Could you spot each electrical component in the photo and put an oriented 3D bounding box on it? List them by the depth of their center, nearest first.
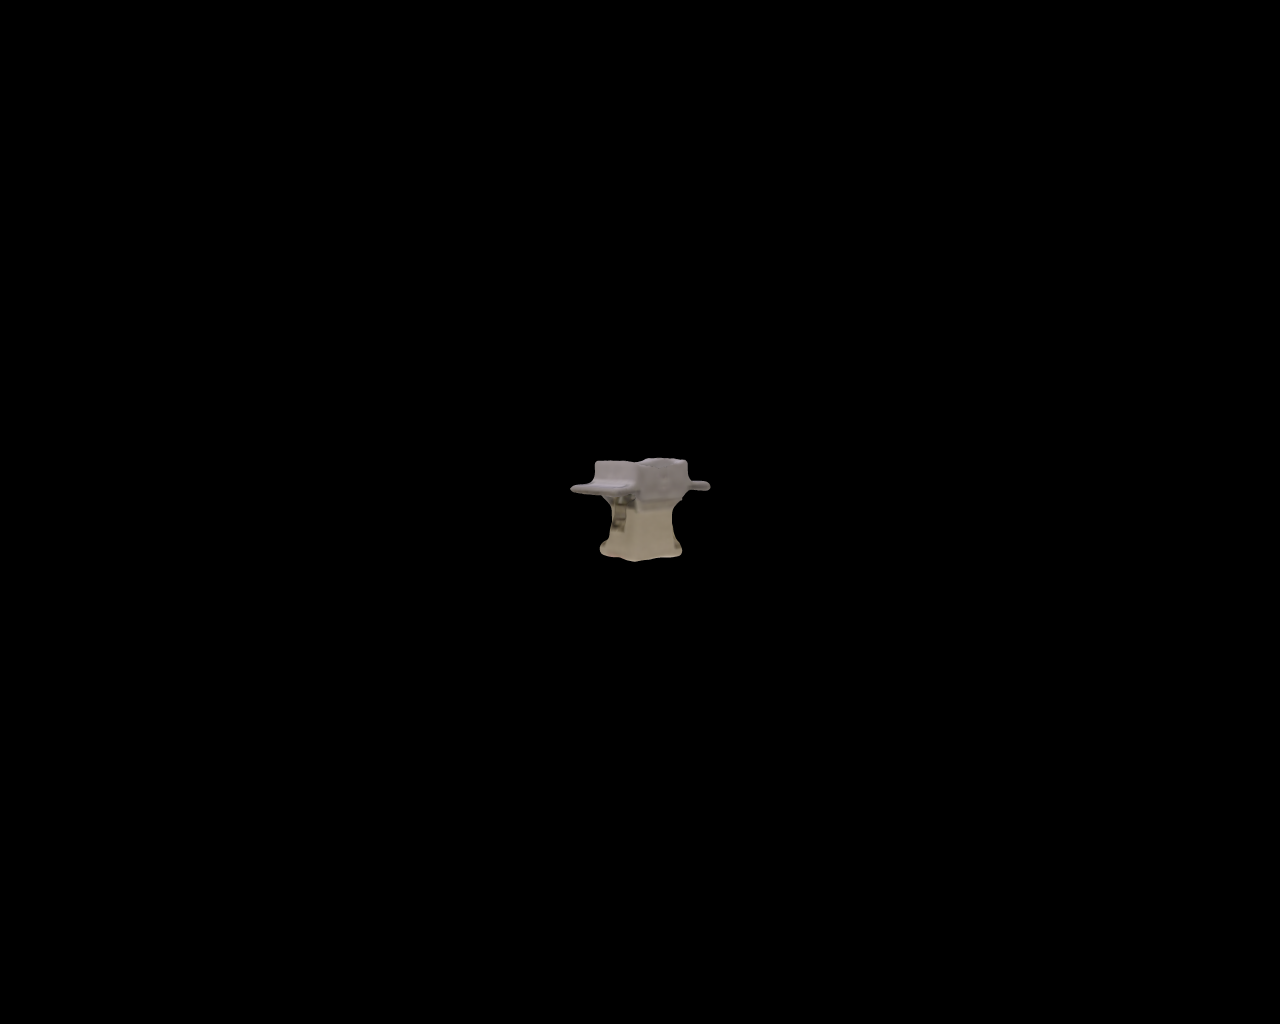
[{"bbox_3d":[0.001,-0.003,0.650,0.081,0.063,0.042,-5,8,-40],"label":"electrical component"}]
